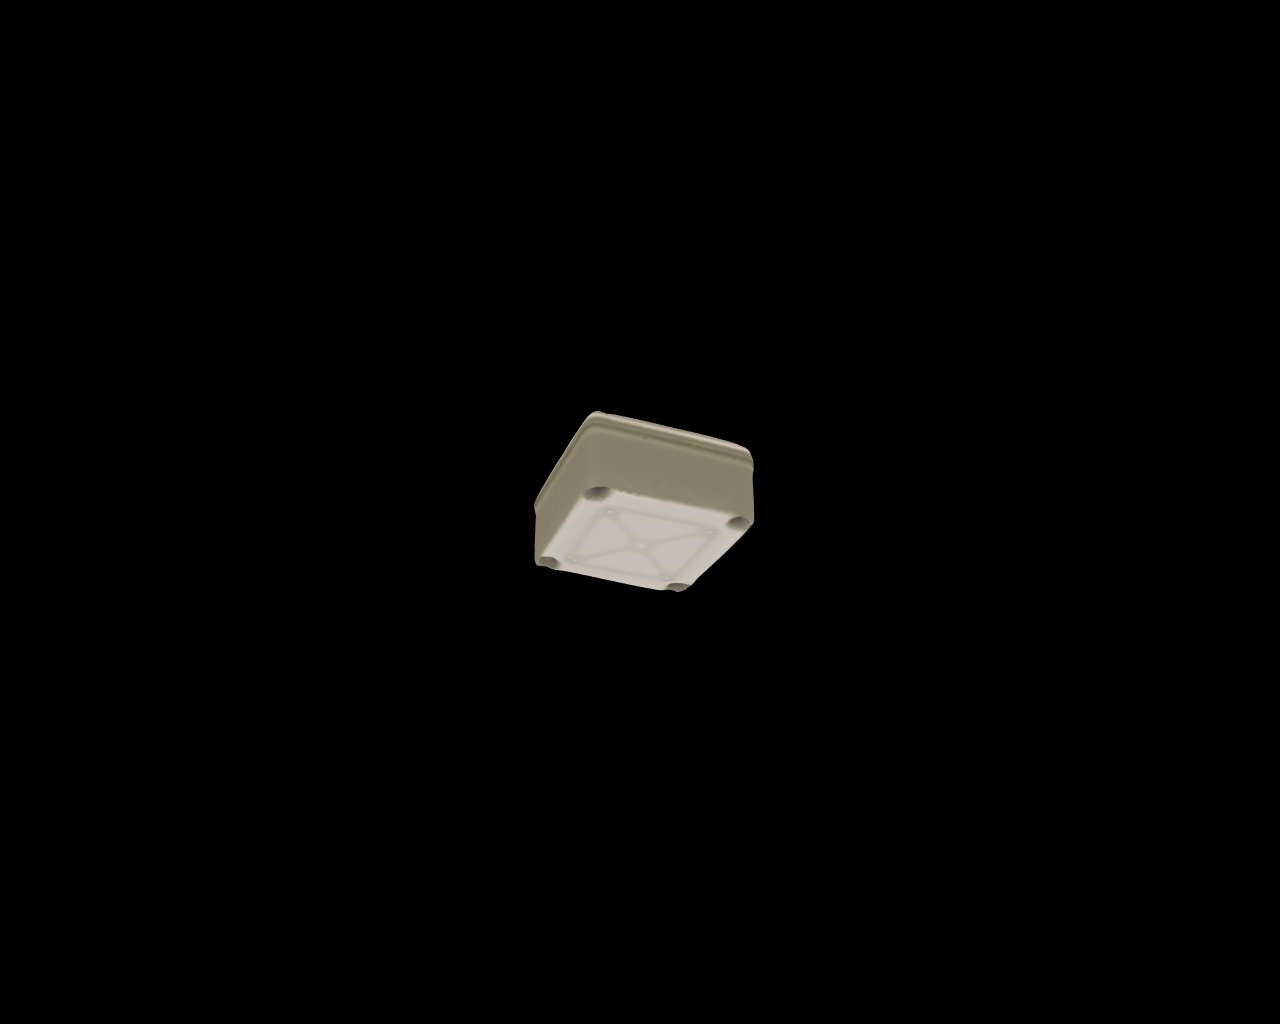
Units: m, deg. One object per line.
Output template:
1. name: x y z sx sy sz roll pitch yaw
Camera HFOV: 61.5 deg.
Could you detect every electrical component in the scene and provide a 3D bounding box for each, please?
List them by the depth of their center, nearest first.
1. electrical component: 0.001 -0.003 0.650 0.109 0.056 0.108 12 -33 -19
